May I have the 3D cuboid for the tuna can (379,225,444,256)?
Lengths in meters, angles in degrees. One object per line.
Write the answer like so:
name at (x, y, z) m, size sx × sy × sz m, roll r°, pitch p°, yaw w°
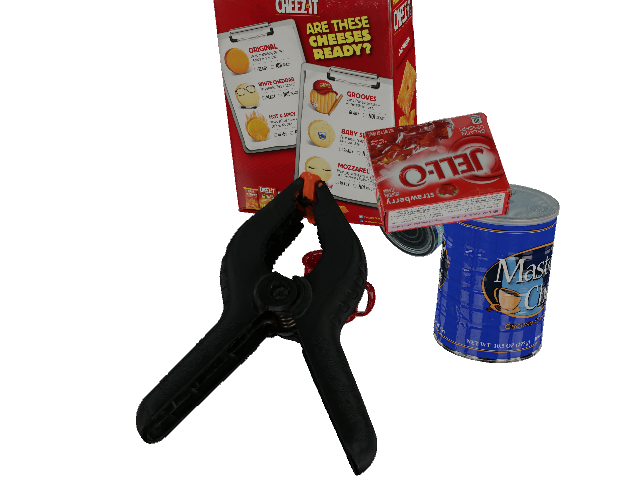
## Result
tuna can at (0.106, -0.024, 1.225) m, size 0.086 × 0.086 × 0.033 m, roll 0°, pitch 35°, yaw 49°

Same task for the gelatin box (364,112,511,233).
gelatin box at (0.080, -0.048, 0.738) m, size 0.089 × 0.073 × 0.030 m, roll -9°, pitch -36°, yaw -2°

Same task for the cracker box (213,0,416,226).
cracker box at (0.001, -0.125, 0.962) m, size 0.164 × 0.214 × 0.072 m, roll 6°, pitch 29°, yaw 20°

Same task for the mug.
mug at (0.026, 0.071, 1.512) m, size 0.117 × 0.081 × 0.093 m, roll 18°, pitch 25°, yaw 27°

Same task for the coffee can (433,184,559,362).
coffee can at (0.161, 0.028, 0.988) m, size 0.103 × 0.140 × 0.103 m, roll 2°, pitch 21°, yaw -1°

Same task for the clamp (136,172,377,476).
clamp at (-0.011, 0.042, 0.555) m, size 0.120 × 0.171 × 0.039 m, roll 17°, pitch -28°, yaw 10°
